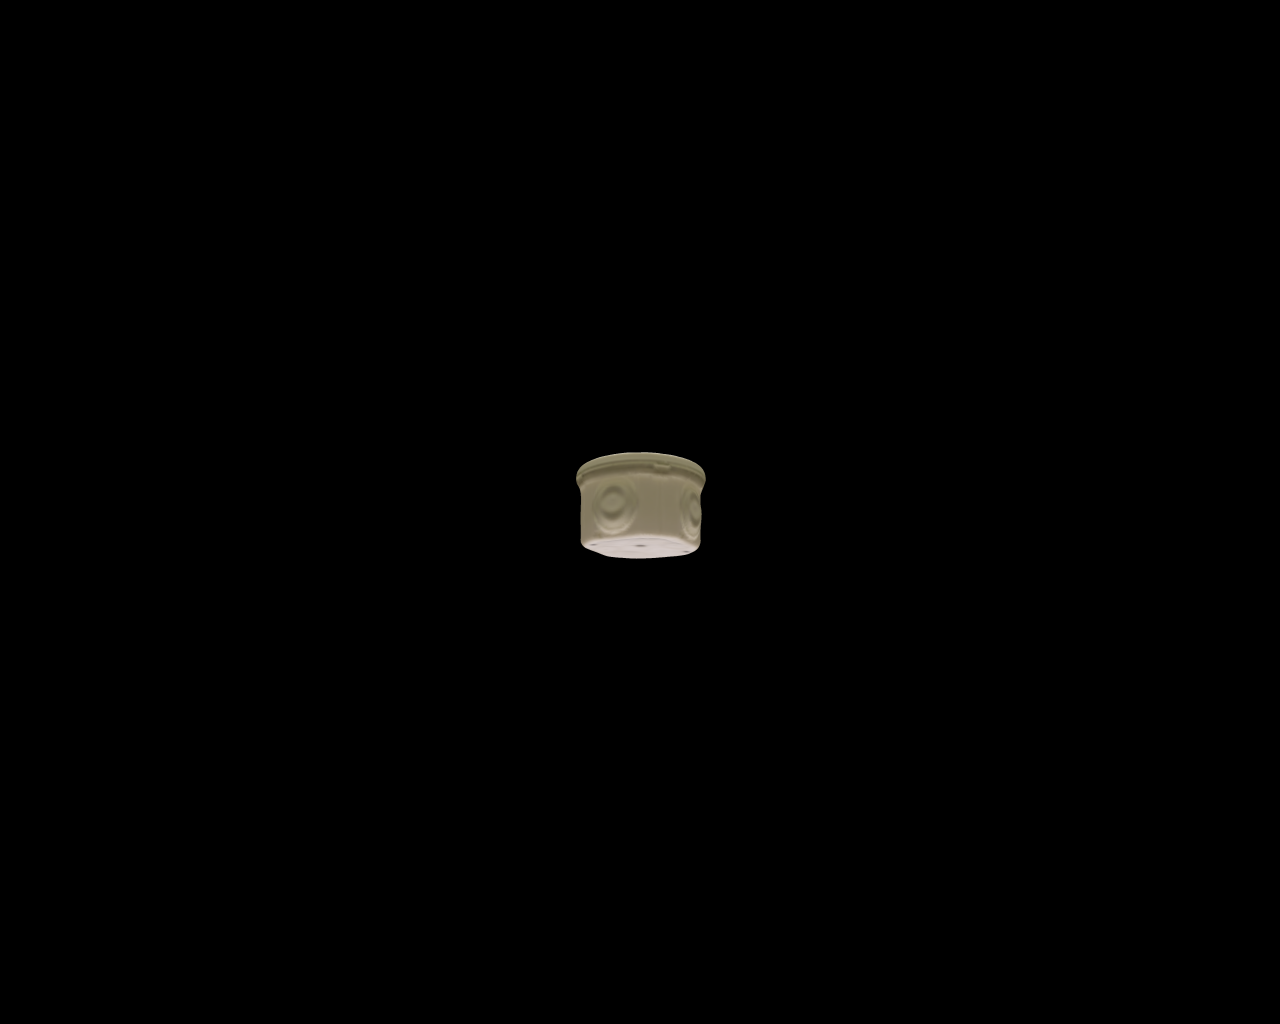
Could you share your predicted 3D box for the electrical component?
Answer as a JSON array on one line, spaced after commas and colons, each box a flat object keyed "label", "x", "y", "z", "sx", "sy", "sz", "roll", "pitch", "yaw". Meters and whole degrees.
[{"label": "electrical component", "x": 0.001, "y": -0.003, "z": 0.650, "sx": 0.080, "sy": 0.051, "sz": 0.080, "roll": 0, "pitch": -14, "yaw": 0}]
